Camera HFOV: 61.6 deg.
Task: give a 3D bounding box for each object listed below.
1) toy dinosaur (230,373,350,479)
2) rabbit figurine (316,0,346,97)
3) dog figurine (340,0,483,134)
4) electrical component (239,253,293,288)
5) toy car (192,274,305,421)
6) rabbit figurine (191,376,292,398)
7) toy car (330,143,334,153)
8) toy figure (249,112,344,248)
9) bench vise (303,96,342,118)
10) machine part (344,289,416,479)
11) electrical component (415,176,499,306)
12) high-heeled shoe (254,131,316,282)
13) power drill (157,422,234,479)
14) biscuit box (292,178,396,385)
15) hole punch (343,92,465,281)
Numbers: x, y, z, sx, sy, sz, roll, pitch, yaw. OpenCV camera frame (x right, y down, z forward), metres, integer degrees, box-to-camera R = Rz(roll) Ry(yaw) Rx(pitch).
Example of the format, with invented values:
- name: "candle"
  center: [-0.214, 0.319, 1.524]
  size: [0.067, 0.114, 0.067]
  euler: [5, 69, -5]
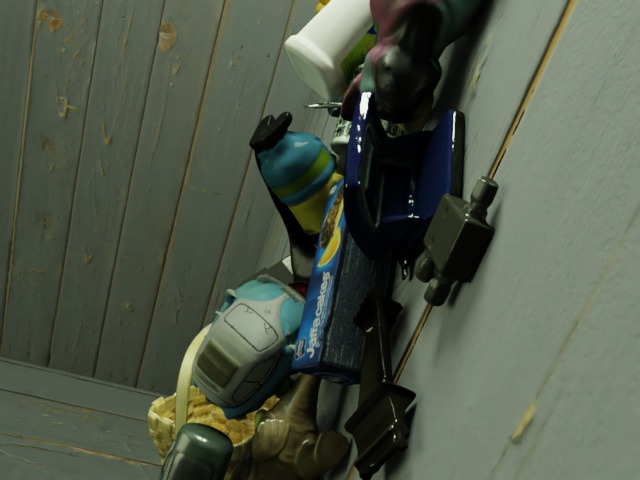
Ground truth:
- name: "toy dinosaur"
  center: [-0.066, 0.305, 0.566]
  size: [0.198, 0.105, 0.471]
  euler: [125, 170, -87]
- name: "rabbit figurine"
  center: [0.064, -0.281, 0.722]
  size: [0.173, 0.162, 0.122]
  euler: [-56, -3, 0]
- name: "dog figurine"
  center: [0.088, -0.213, 0.512]
  size: [0.192, 0.108, 0.219]
  euler: [-89, 15, -56]
- name: "electrical component"
  center: [-0.070, 0.087, 0.835]
  size: [0.134, 0.058, 0.115]
  euler: [-34, 23, -5]
- name: "toy car"
  center: [-0.084, 0.117, 0.569]
  size: [0.161, 0.109, 0.103]
  euler: [-53, -19, 8]
- name: "rabbit figurine"
  center: [-0.144, 0.243, 0.916]
  size: [0.159, 0.170, 0.121]
  euler: [-119, 46, -77]
- name: "toy car"
  center: [0.042, -0.138, 0.816]
  size: [0.202, 0.053, 0.089]
  euler: [-99, 23, -75]
- name: "toy figure"
  center: [-0.008, -0.057, 0.610]
  size: [0.089, 0.180, 0.082]
  euler: [-45, 26, 2]
- name: "bench vise"
  center: [0.060, -0.313, 0.829]
  size: [0.240, 0.129, 0.224]
  euler: [109, 169, -47]
- name: "machine part"
  center: [0.046, 0.106, 0.418]
  size: [0.084, 0.039, 0.139]
  euler: [108, 171, -46]
- name: "electrical component"
  center: [0.092, -0.003, 0.369]
  size: [0.063, 0.021, 0.094]
  euler: [-93, 20, -66]
- name: "high-heeled shoe"
  center: [-0.035, -0.010, 0.688]
  size: [0.086, 0.145, 0.248]
  euler: [9, 91, 50]
- name: "power drill"
  center: [-0.152, 0.289, 0.474]
  size: [0.207, 0.086, 0.232]
  euler: [54, -121, -78]
- name: "biscuit box"
  center: [0.029, 0.034, 0.521]
  size: [0.059, 0.063, 0.202]
  euler: [-31, 42, 58]
- name: "hole punch"
  center: [0.059, -0.051, 0.461]
  size: [0.115, 0.092, 0.142]
  euler: [112, 167, -58]
